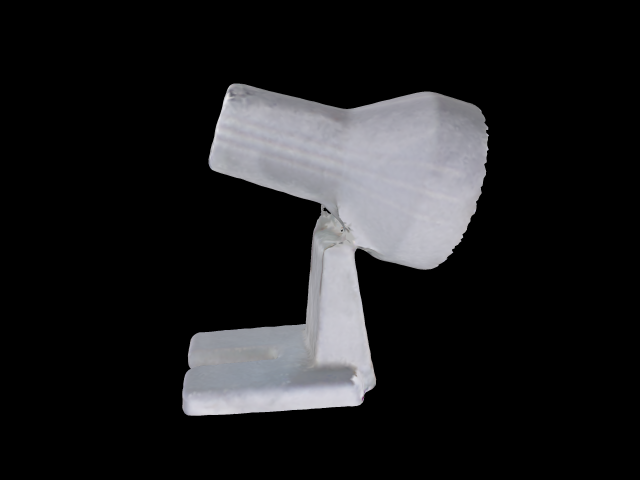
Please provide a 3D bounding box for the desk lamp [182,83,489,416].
[{"bbox_3d":[0.004,0.001,0.400,0.203,0.214,0.117,-3,15,-9],"label":"desk lamp"}]
